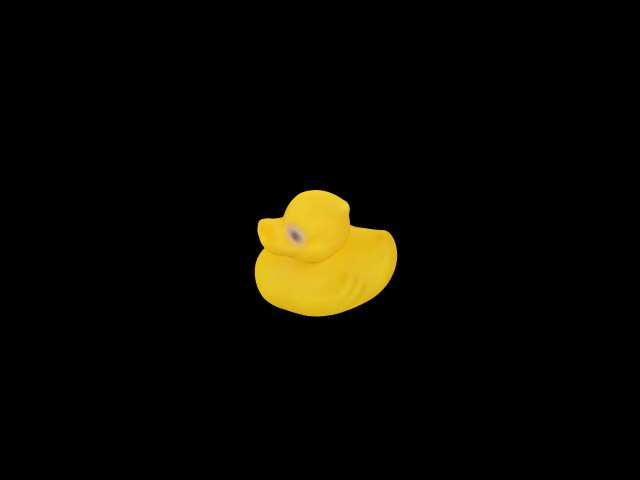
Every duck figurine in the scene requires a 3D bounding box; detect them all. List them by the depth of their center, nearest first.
[{"bbox_3d":[0.004,0.001,0.400,0.104,0.086,0.077,-5,53,-4],"label":"duck figurine"}]
